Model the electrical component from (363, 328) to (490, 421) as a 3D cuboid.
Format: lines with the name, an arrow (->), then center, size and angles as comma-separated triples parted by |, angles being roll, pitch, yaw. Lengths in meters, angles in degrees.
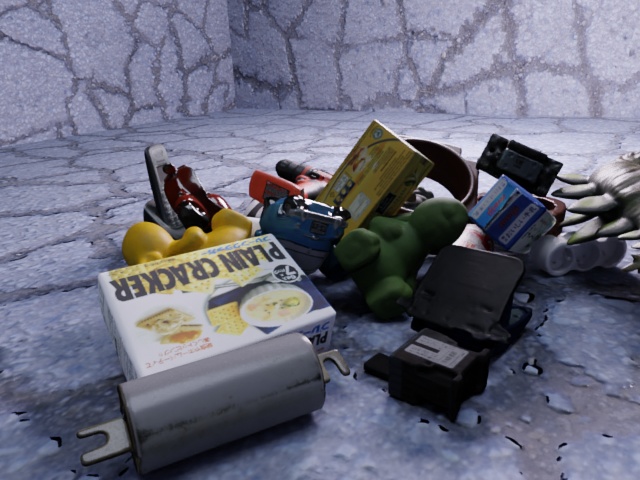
electrical component -> 0.101, 0.125, 0.540 | 0.119, 0.047, 0.075 | 17, 27, 41

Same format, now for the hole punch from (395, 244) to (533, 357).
hole punch -> 0.175, 0.081, 0.626 | 0.142, 0.092, 0.116 | 18, 57, 39

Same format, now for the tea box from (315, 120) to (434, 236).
tea box -> 0.075, -0.079, 0.803 | 0.098, 0.169, 0.068 | 48, 18, 32

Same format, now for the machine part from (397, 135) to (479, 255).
machine part -> 0.162, -0.083, 0.912 | 0.202, 0.087, 0.201 | 13, 51, 6

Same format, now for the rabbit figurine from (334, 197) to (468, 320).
rabbit figurine -> 0.122, 0.010, 0.716 | 0.170, 0.121, 0.159 | -34, -3, 9

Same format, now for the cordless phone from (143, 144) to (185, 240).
cordless phone -> -0.269, -0.091, 0.995 | 0.089, 0.184, 0.146 | 1, 20, 25

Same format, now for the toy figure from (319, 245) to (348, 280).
toy figure -> -0.001, -0.001, 0.841 | 0.064, 0.058, 0.155 | 29, 18, -46

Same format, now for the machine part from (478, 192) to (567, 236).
machine part -> 0.353, -0.043, 0.972 | 0.179, 0.056, 0.179 | -1, 19, 0

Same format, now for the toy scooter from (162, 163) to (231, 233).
toy scooter -> -0.216, -0.068, 0.933 | 0.075, 0.135, 0.183 | -35, -12, 5

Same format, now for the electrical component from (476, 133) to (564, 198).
electrical component -> 0.301, -0.113, 0.822 | 0.115, 0.058, 0.134 | 26, 11, 13

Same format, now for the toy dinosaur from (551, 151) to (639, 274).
toy dinosaur -> 0.427, -0.053, 0.726 | 0.199, 0.105, 0.471 | -17, 9, 21

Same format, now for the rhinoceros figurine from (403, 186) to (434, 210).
rhinoceros figurine -> 0.139, -0.056, 1.024 | 0.190, 0.073, 0.112 | -12, 11, -20

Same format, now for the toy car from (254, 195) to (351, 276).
toy car -> -0.025, -0.002, 0.724 | 0.109, 0.103, 0.162 | 13, -1, -20

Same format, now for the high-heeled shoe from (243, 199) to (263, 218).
high-heeled shoe -> -0.073, -0.076, 1.045 | 0.145, 0.086, 0.249 | -11, 26, 48

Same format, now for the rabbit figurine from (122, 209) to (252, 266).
rabbit figurine -> -0.193, 0.034, 0.736 | 0.173, 0.121, 0.162 | 18, 44, 0

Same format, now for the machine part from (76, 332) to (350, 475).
machine part -> -0.085, 0.139, 0.478 | 0.243, 0.079, 0.079 | -13, 22, -25
